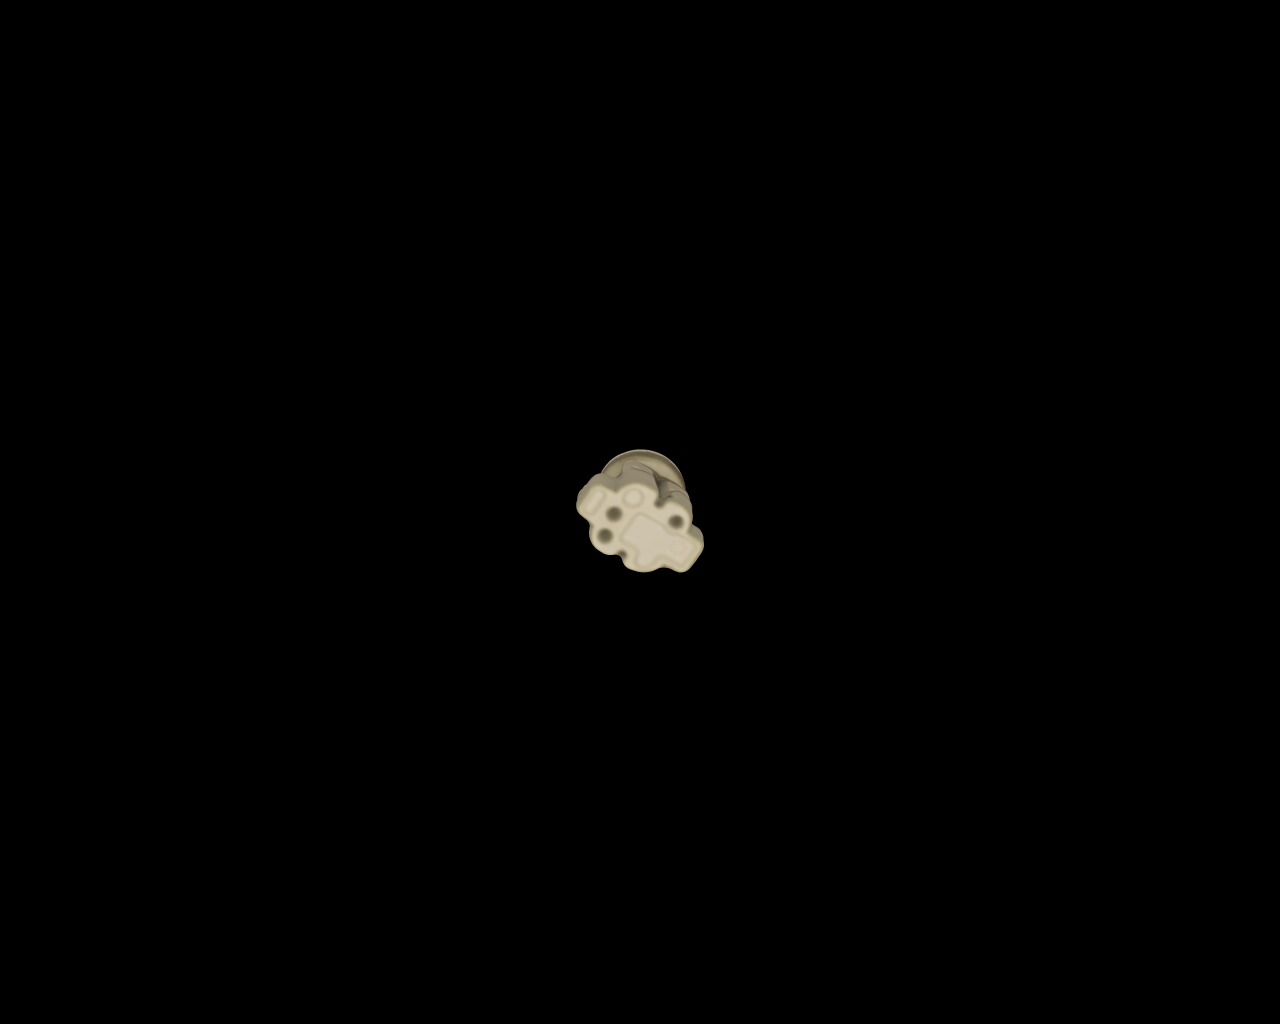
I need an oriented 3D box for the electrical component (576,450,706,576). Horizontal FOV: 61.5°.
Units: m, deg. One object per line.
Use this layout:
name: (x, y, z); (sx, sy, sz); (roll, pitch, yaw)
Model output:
electrical component: (0.001, -0.003, 0.650); (0.078, 0.058, 0.057); (30, 23, -14)
